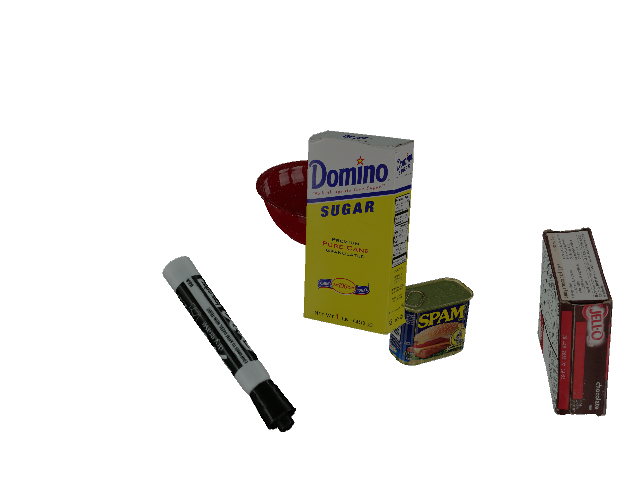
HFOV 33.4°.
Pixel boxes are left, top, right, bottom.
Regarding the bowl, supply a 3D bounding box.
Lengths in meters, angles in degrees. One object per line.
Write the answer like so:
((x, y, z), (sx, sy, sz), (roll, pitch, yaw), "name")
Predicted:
((0.006, -0.035, 1.197), (0.162, 0.055, 0.162), (4, 27, -2), "bowl")

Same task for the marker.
((-0.052, 0.059, 0.613), (0.020, 0.121, 0.020), (-32, -23, -15), "marker")

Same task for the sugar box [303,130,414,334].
((0.034, -0.009, 0.985), (0.093, 0.176, 0.048), (9, 18, 29), "sugar box")

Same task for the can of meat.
((0.136, 0.102, 1.336), (0.101, 0.084, 0.057), (-11, 30, -26), "can of meat")

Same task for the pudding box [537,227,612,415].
((0.177, 0.054, 0.745), (0.039, 0.090, 0.113), (-1, 26, 4), "pudding box")
